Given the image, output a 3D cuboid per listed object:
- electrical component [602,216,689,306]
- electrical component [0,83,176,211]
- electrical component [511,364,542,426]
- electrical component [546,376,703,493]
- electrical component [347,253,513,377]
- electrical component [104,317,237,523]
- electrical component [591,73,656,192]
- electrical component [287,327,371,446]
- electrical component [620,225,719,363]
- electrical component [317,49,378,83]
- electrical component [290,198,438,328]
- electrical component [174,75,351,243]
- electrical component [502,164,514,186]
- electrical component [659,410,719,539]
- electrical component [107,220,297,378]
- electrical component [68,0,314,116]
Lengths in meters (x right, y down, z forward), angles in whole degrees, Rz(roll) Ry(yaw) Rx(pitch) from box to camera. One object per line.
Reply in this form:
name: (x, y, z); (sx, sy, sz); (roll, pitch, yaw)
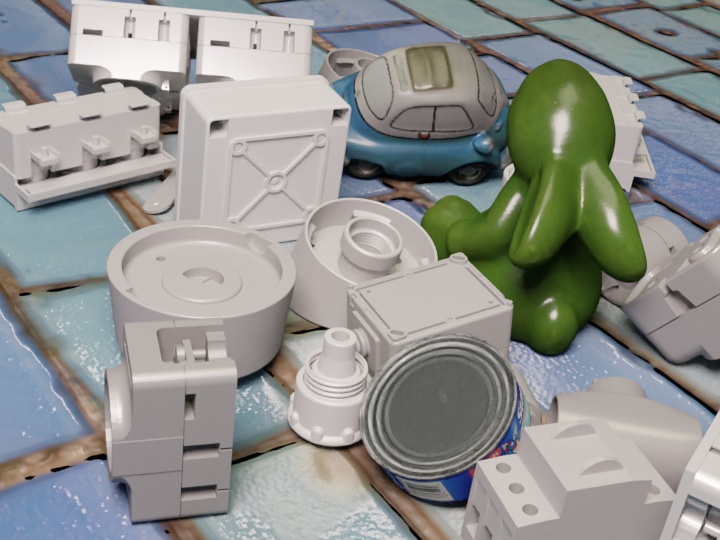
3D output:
electrical component: (0.195, -0.005, 0.752); (0.047, 0.055, 0.055); (-20, 41, -33)
electrical component: (-0.209, -0.094, 0.796); (0.121, 0.063, 0.079); (-20, 41, -38)
electrical component: (0.081, 0.084, 0.590); (0.040, 0.040, 0.078); (0, 32, -13)
electrical component: (0.143, 0.086, 0.597); (0.077, 0.044, 0.079); (9, 31, 3)
electrical component: (0.034, 0.040, 0.639); (0.096, 0.061, 0.061); (-16, 38, -21)
electrical component: (-0.094, 0.073, 0.521); (0.056, 0.089, 0.050); (-3, 32, -17)
electrical component: (0.215, -0.126, 0.947); (0.079, 0.063, 0.121); (8, 31, 0)
electrical component: (-0.014, 0.061, 0.585); (0.048, 0.062, 0.048); (6, 31, -3)
electrical component: (0.220, 0.016, 0.675); (0.059, 0.095, 0.054); (48, 52, 1)
electrical component: (0.002, -0.154, 0.968); (0.099, 0.064, 0.099); (17, 33, -11)
electrical component: (0.000, 0.000, 0.712); (0.099, 0.064, 0.099); (12, 41, -10)
electrical component: (-0.070, -0.075, 0.754); (0.109, 0.108, 0.056); (-10, 38, -27)
electrical component: (0.132, -0.049, 0.815); (0.055, 0.047, 0.055); (6, 31, -3)
electrical component: (0.202, 0.102, 0.526); (0.060, 0.105, 0.186); (23, 34, 24)
electrical component: (-0.094, 0.023, 0.632); (0.108, 0.060, 0.108); (6, 31, -3)
electrical component: (-0.137, -0.165, 0.882); (0.186, 0.060, 0.105); (3, -8, -8)
